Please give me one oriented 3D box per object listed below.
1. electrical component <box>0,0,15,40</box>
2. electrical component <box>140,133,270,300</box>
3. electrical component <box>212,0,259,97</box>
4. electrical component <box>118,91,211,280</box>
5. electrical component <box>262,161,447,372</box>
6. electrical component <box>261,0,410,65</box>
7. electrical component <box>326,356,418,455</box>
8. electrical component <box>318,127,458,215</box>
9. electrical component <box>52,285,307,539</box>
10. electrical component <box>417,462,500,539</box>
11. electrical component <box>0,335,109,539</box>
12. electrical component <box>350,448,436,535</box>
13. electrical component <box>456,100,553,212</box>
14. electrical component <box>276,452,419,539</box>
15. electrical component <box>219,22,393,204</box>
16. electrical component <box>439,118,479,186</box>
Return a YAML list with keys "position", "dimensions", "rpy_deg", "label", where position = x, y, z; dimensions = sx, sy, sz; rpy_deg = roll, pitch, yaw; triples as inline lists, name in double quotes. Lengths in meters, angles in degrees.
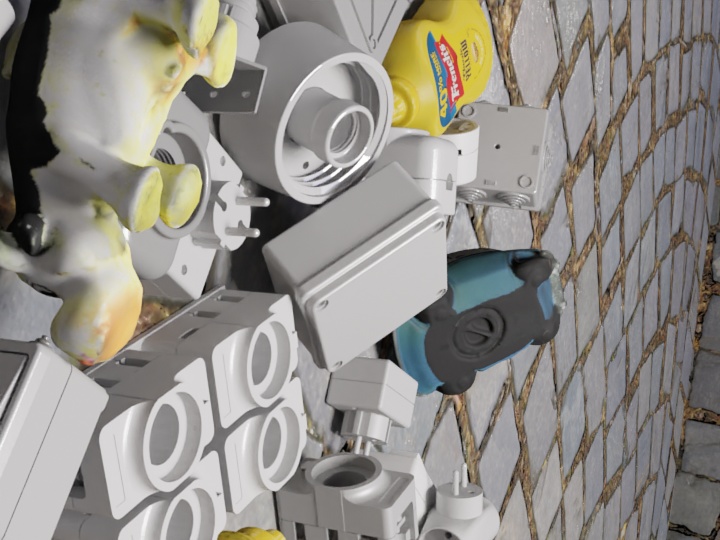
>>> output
- position: [-0.172, -0.085, 0.430]
  dimensions: [0.044, 0.044, 0.065]
  rpy_deg: [50, 54, -56]
  label: "electrical component"
- position: [-0.085, -0.030, 0.583]
  dimensions: [0.047, 0.076, 0.083]
  rpy_deg: [53, 47, -55]
  label: "electrical component"
- position: [-0.078, -0.136, 0.622]
  dimensions: [0.040, 0.040, 0.078]
  rpy_deg: [48, 51, -57]
  label: "electrical component"
- position: [-0.114, -0.045, 0.536]
  dimensions: [0.053, 0.059, 0.095]
  rpy_deg: [46, 53, -58]
  label: "electrical component"
- position: [0.000, 0.000, 0.709]
  dimensions: [0.109, 0.056, 0.108]
  rpy_deg: [-34, 153, -13]
  label: "electrical component"
- position: [-0.015, -0.196, 0.727]
  dimensions: [0.108, 0.056, 0.108]
  rpy_deg: [65, 38, -47]
  label: "electrical component"
- position: [0.007, 0.113, 0.835]
  dimensions: [0.066, 0.047, 0.076]
  rpy_deg: [43, 55, -59]
  label: "electrical component"
- position: [0.020, -0.071, 0.777]
  dimensions: [0.054, 0.095, 0.059]
  rpy_deg: [-2, 96, -65]
  label: "electrical component"
- position: [-0.096, 0.091, 0.597]
  dimensions: [0.186, 0.060, 0.105]
  rpy_deg: [-38, 128, -58]
  label: "electrical component"
- position: [0.078, 0.193, 0.853]
  dimensions: [0.077, 0.044, 0.079]
  rpy_deg: [-19, 111, -63]
  label: "electrical component"
- position: [-0.158, 0.067, 0.458]
  dimensions: [0.061, 0.062, 0.096]
  rpy_deg: [55, 46, -53]
  label: "electrical component"
- position: [0.022, 0.181, 0.861]
  dimensions: [0.096, 0.062, 0.061]
  rpy_deg: [62, 40, -49]
  label: "electrical component"
- position: [0.130, -0.107, 1.005]
  dimensions: [0.048, 0.100, 0.099]
  rpy_deg: [52, 47, -72]
  label: "electrical component"
- position: [-0.009, 0.166, 0.759]
  dimensions: [0.050, 0.089, 0.055]
  rpy_deg: [-37, 127, -58]
  label: "electrical component"
- position: [-0.026, -0.093, 0.668]
  dimensions: [0.108, 0.060, 0.108]
  rpy_deg: [-29, 135, -34]
  label: "electrical component"
- position: [0.077, -0.103, 0.944]
  dimensions: [0.055, 0.055, 0.047]
  rpy_deg: [-42, 135, -56]
  label: "electrical component"
